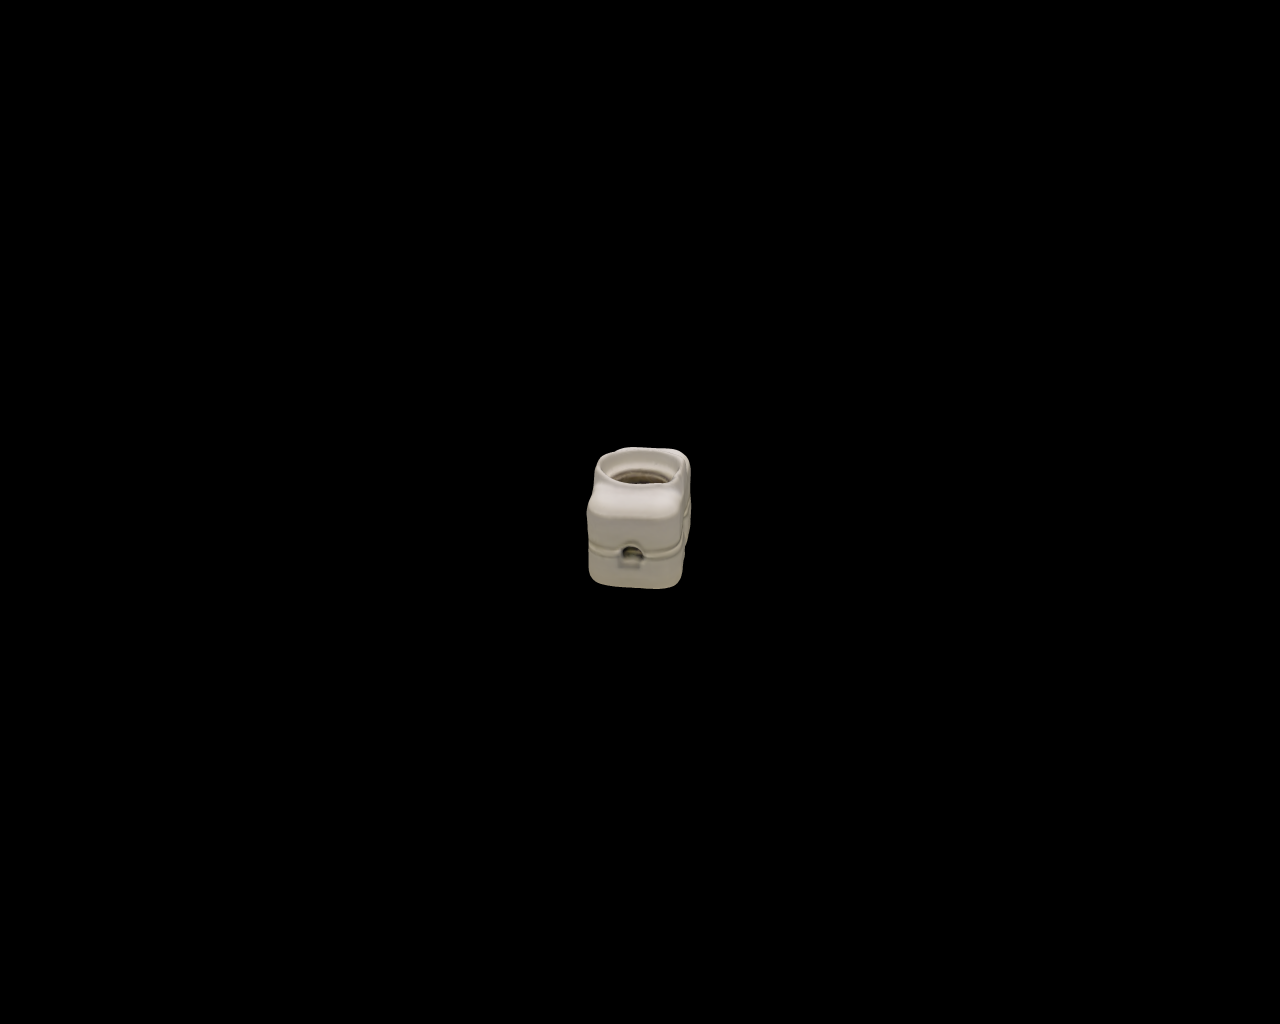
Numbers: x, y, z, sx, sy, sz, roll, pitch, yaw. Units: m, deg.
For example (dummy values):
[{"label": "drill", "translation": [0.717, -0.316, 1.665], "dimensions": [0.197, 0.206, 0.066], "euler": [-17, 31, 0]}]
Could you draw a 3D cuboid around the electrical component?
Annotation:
[{"label": "electrical component", "translation": [0.001, -0.003, 0.650], "dimensions": [0.054, 0.059, 0.095], "euler": [3, 26, 7]}]
